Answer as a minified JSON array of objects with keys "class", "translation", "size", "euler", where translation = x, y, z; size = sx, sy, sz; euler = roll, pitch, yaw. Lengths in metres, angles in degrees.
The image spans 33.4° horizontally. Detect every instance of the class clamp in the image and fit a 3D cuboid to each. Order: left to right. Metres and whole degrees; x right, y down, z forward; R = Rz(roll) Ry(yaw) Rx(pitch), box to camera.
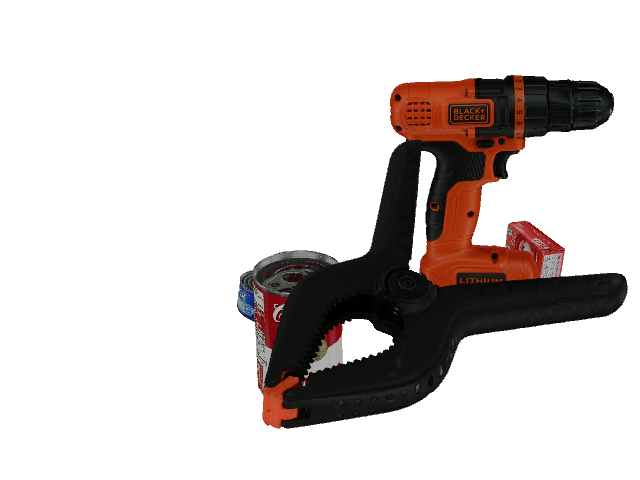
[{"class":"clamp","translation":[0.042,0.026,0.585],"size":[0.209,0.036,0.165],"euler":[-29,55,-27]}]

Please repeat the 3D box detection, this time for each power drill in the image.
[{"class":"power drill","translation":[0.153,-0.048,0.912],"size":[0.184,0.188,0.057],"euler":[1,17,9]}]

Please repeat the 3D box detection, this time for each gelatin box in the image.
[{"class":"gelatin box","translation":[0.231,0.033,1.172],"size":[0.030,0.089,0.073],"euler":[-9,30,-20]}]

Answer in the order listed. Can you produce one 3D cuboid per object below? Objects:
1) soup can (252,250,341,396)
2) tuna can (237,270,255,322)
[{"class":"soup can","translation":[-0.017,0.068,0.814],"size":[0.068,0.102,0.068],"euler":[-1,27,0]},{"class":"tuna can","translation":[-0.045,0.061,1.129],"size":[0.086,0.034,0.086],"euler":[8,18,-3]}]
